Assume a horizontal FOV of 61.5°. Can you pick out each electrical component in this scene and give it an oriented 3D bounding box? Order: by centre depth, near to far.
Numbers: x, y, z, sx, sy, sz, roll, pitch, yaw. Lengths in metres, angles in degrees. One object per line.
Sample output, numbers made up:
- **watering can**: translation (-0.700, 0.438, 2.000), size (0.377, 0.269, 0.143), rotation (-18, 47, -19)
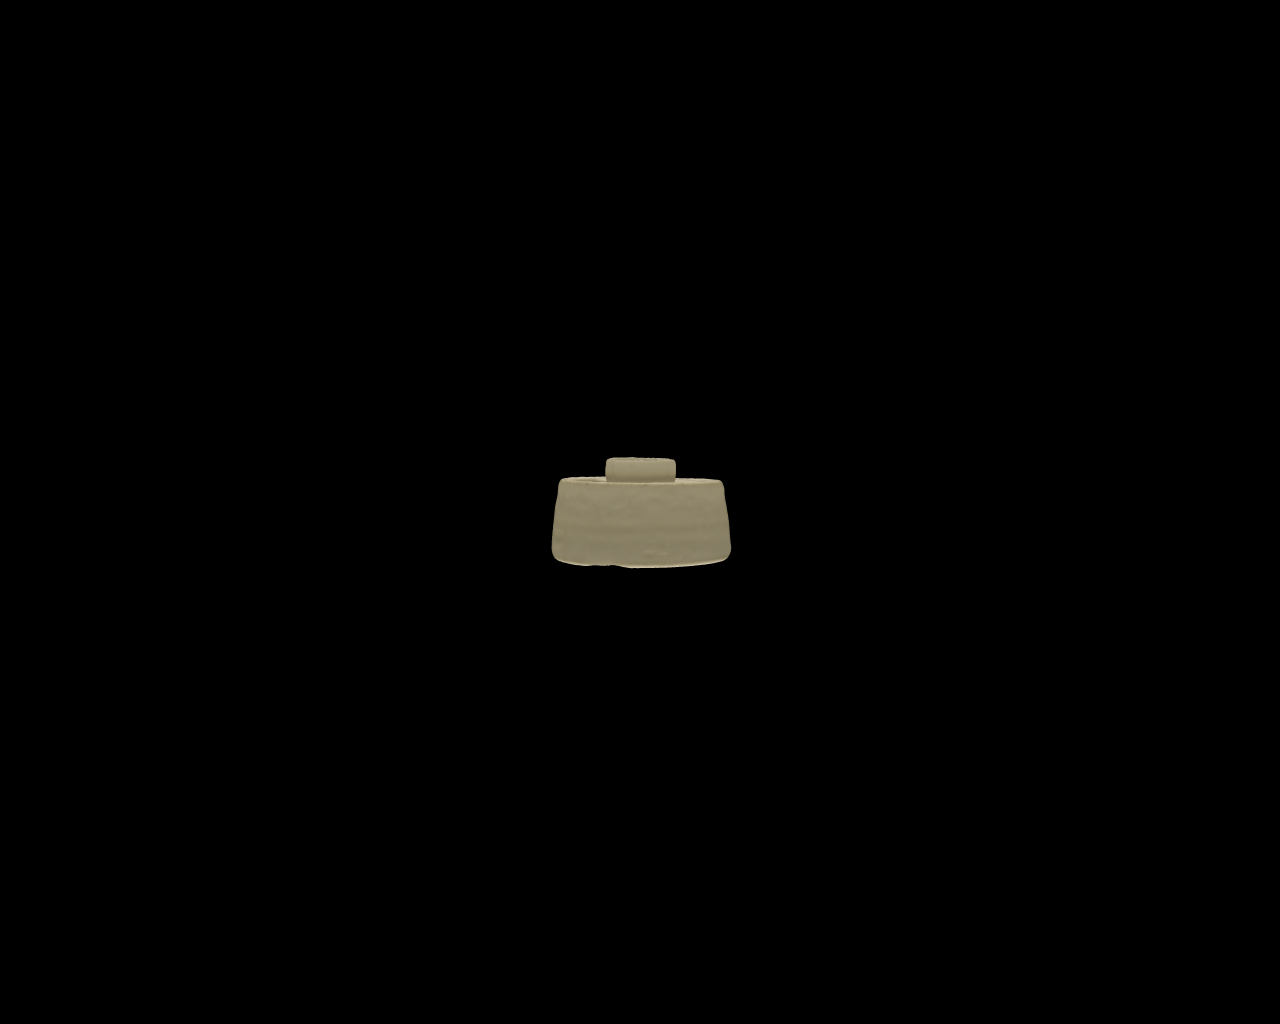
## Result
- **electrical component**: translation (0.001, -0.003, 0.650), size (0.108, 0.060, 0.108), rotation (0, 4, 0)
